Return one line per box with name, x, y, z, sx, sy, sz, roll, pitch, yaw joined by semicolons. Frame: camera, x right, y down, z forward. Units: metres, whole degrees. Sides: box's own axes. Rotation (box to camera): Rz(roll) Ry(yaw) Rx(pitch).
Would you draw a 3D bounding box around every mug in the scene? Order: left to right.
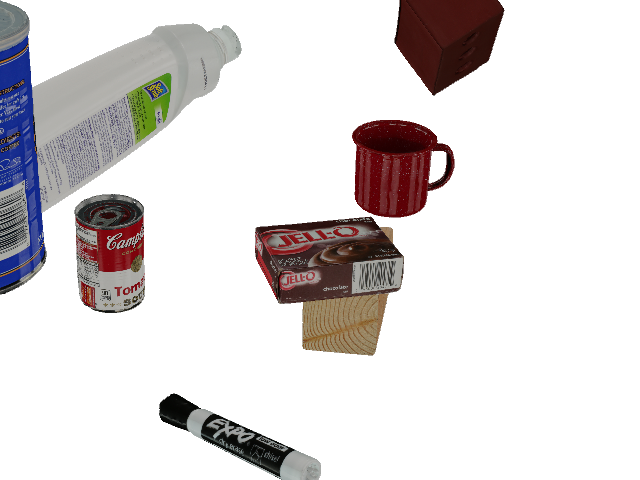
mug;0.091;-0.079;1.183;0.117;0.081;0.093;-5;31;-12

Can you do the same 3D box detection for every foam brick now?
foam brick;0.088;-0.149;0.743;0.053;0.051;0.078;-32;-14;-7

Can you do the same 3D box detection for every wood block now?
wood block;0.038;0.057;1.352;0.091;0.090;0.206;4;22;7

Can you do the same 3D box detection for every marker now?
marker;-0.051;0.116;0.627;0.121;0.020;0.020;17;10;37

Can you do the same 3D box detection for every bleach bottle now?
bleach bottle;-0.172;-0.103;0.868;0.250;0.068;0.103;-33;-27;-24

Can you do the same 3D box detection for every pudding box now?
pudding box;0.006;0.015;0.934;0.113;0.039;0.090;-4;26;-16

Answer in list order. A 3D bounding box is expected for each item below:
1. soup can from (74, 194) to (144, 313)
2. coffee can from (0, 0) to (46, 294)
soup can;-0.212;0.014;1.078;0.068;0.102;0.068;3;29;-2
coffee can;-0.204;-0.051;0.574;0.103;0.140;0.103;2;27;-1
